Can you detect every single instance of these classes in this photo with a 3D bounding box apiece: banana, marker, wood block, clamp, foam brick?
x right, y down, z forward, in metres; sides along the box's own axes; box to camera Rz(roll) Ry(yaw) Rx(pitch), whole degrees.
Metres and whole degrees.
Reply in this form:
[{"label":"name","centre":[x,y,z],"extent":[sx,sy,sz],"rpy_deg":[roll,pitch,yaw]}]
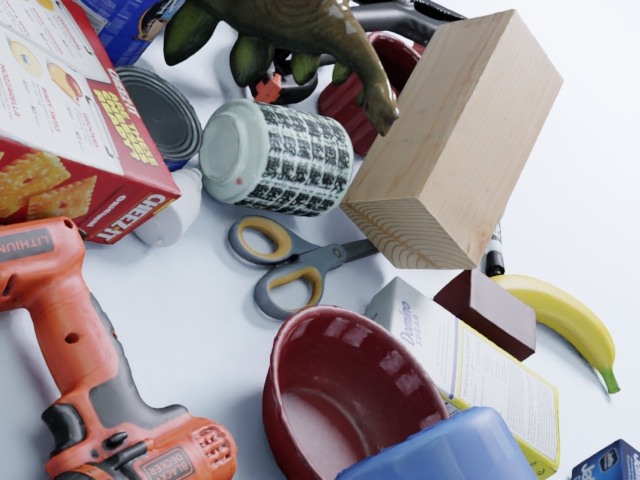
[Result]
[{"label":"banana","centre":[0.218,0.073,1.003],"extent":[0.197,0.037,0.069],"rpy_deg":[31,36,-23]},{"label":"marker","centre":[0.168,-0.006,1.042],"extent":[0.020,0.020,0.121],"rpy_deg":[32,36,-23]},{"label":"wood block","centre":[0.113,-0.083,0.891],"extent":[0.090,0.090,0.206],"rpy_deg":[46,59,-32]},{"label":"clamp","centre":[0.069,-0.243,1.104],"extent":[0.209,0.036,0.165],"rpy_deg":[6,36,-33]},{"label":"foam brick","centre":[0.138,0.071,0.902],"extent":[0.078,0.051,0.053],"rpy_deg":[35,38,-18]},{"label":"clamp","centre":[-0.040,-0.178,0.966],"extent":[0.120,0.039,0.171],"rpy_deg":[34,31,-4]}]

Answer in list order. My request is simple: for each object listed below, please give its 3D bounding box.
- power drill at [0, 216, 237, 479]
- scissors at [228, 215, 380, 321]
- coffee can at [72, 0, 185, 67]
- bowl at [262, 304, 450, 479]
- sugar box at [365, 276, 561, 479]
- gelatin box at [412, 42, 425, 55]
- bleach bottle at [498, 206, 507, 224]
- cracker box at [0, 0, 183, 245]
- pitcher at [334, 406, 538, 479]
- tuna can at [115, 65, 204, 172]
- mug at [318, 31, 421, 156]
[{"label":"power drill","centre":[-0.146,0.084,0.567],"extent":[0.188,0.057,0.184],"rpy_deg":[58,31,10]},{"label":"scissors","centre":[-0.006,0.001,0.843],"extent":[0.096,0.016,0.201],"rpy_deg":[49,33,0]},{"label":"coffee can","centre":[-0.145,-0.196,0.772],"extent":[0.102,0.141,0.103],"rpy_deg":[29,38,-26]},{"label":"bowl","centre":[0.017,0.125,0.707],"extent":[0.162,0.055,0.162],"rpy_deg":[29,38,-26]},{"label":"sugar box","centre":[0.110,0.113,0.835],"extent":[0.176,0.048,0.093],"rpy_deg":[33,36,-15]},{"label":"gelatin box","centre":[0.153,-0.194,1.162],"extent":[0.089,0.030,0.073],"rpy_deg":[-1,23,-35]},{"label":"bleach bottle","centre":[0.155,-0.095,1.077],"extent":[0.102,0.068,0.250],"rpy_deg":[41,32,-4]},{"label":"cracker box","centre":[-0.192,-0.089,0.624],"extent":[0.164,0.072,0.213],"rpy_deg":[61,16,18]},{"label":"pitcher","centre":[0.111,0.213,0.575],"extent":[0.148,0.145,0.243],"rpy_deg":[-17,74,-37]},{"label":"tuna can","centre":[-0.129,-0.083,0.773],"extent":[0.086,0.034,0.086],"rpy_deg":[29,38,-26]},{"label":"mug","centre":[0.052,-0.139,0.988],"extent":[0.093,0.082,0.117],"rpy_deg":[26,40,-30]}]
